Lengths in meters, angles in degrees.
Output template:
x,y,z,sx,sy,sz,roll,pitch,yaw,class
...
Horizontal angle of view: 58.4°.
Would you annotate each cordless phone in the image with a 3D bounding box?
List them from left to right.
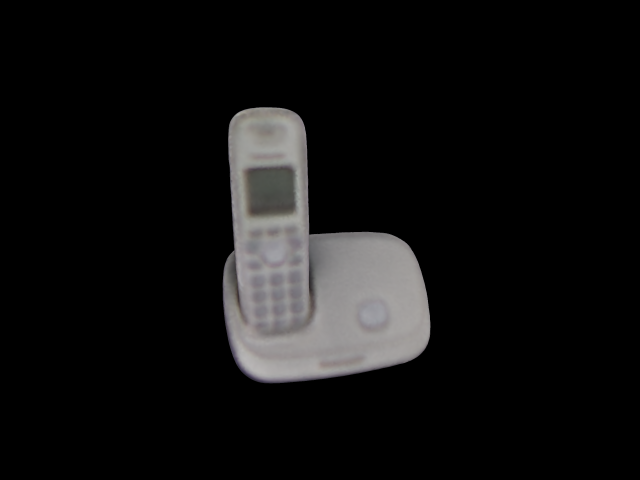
x,y,z,sx,sy,sz,roll,pitch,yaw,class
0.004,0.001,0.400,0.148,0.185,0.094,-6,23,-14,cordless phone
